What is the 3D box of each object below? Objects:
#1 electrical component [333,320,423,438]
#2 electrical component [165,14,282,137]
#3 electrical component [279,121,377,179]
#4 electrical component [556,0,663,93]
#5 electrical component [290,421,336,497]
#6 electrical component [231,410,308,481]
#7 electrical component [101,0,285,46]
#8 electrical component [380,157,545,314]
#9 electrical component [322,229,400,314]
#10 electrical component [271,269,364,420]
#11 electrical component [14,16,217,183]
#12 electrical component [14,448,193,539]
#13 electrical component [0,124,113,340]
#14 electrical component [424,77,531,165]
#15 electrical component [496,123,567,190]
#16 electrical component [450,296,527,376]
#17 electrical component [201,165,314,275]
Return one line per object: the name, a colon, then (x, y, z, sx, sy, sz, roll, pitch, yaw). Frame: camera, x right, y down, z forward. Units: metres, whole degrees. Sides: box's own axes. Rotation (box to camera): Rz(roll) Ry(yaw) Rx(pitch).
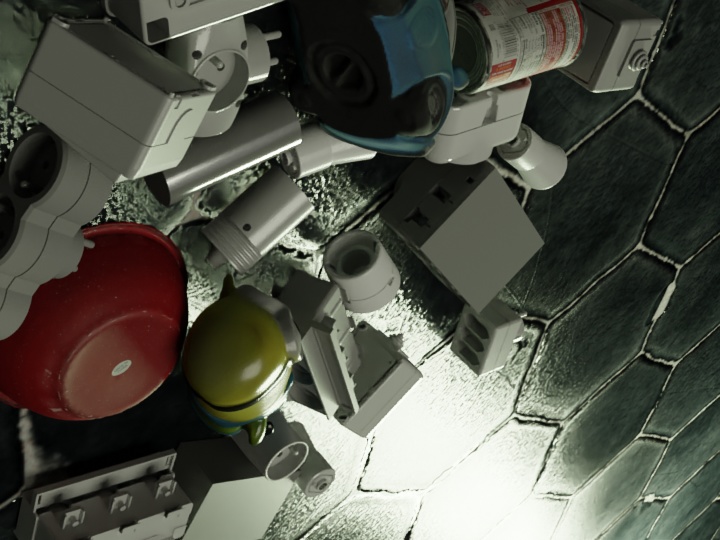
electrical component: (0.010, 0.096, 0.975, 0.096, 0.062, 0.061, -47, 146, 0)
electrical component: (-0.081, -0.129, 0.658, 0.079, 0.044, 0.077, -21, 138, -33)
electrical component: (-0.026, -0.090, 0.764, 0.065, 0.044, 0.044, -23, 140, -24)
electrical component: (0.186, -0.183, 0.848, 0.061, 0.096, 0.061, -13, 134, -40)
electrical component: (-0.052, 0.176, 0.985, 0.044, 0.065, 0.044, -27, 141, -24)
electrical component: (-0.079, 0.145, 0.914, 0.043, 0.077, 0.079, -38, 146, -13)
electrical component: (-0.086, -0.191, 0.577, 0.109, 0.056, 0.108, -26, 141, -27)
electrical component: (0.088, -0.038, 0.922, 0.089, 0.062, 0.150, -47, 146, 0)
electrical component: (0.000, 0.000, 0.873, 0.055, 0.055, 0.047, -41, 142, -9)
electrical component: (-0.038, 0.060, 0.876, 0.063, 0.079, 0.121, -56, 152, -27)
electrical component: (-0.140, -0.096, 0.590, 0.061, 0.096, 0.062, -59, 173, 19)
electrical component: (-0.199, 0.194, 0.846, 0.121, 0.063, 0.078, -11, 133, -41)
electrical component: (-0.192, -0.016, 0.646, 0.138, 0.052, 0.074, -53, 146, 9)
electrical component: (0.081, -0.122, 0.835, 0.095, 0.054, 0.059, -22, 139, -33)
electrical component: (0.148, -0.102, 0.943, 0.044, 0.044, 0.065, -52, 141, 8)
electrical component: (0.141, 0.060, 1.095, 0.077, 0.047, 0.065, -17, 136, -36)
electrical component: (-0.077, -0.032, 0.764, 0.081, 0.043, 0.043, -43, 146, -6)
